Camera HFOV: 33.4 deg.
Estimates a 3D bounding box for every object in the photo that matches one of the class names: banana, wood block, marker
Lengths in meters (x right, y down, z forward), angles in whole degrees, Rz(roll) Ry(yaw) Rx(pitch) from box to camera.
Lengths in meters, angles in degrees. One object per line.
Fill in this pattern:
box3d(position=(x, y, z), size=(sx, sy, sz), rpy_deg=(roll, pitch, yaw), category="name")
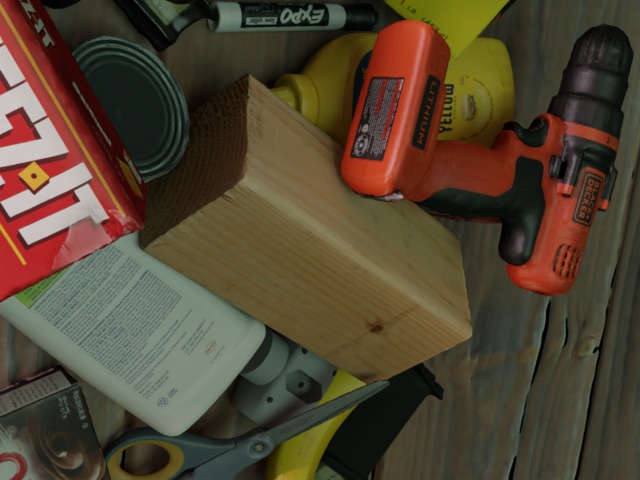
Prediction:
box3d(position=(0.016, 0.124, 0.765), size=(0.197, 0.070, 0.037), rpy_deg=(-56, 164, -14), category="banana")
box3d(position=(-0.005, 0.001, 0.674), size=(0.091, 0.090, 0.205), rpy_deg=(-31, 132, 30), category="wood block")
box3d(position=(-0.014, -0.143, 0.685), size=(0.120, 0.020, 0.020), rpy_deg=(-7, 109, -31), category="marker")

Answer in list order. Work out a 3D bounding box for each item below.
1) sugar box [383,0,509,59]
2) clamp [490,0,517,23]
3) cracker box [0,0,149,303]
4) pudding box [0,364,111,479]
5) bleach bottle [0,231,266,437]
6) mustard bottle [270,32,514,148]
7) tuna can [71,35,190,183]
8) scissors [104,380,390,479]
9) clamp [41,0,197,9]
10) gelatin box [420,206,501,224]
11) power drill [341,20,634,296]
box3d(position=(0.108, -0.208, 0.656), size=(0.093, 0.048, 0.176), rpy_deg=(37, 122, -8), category="sugar box")
box3d(position=(0.128, -0.224, 0.698), size=(0.039, 0.120, 0.171), rpy_deg=(-32, 127, -44), category="clamp")
box3d(position=(-0.214, -0.033, 0.509), size=(0.214, 0.072, 0.164), rpy_deg=(-26, 113, 2), category="cracker box")
box3d(position=(-0.180, 0.145, 0.659), size=(0.089, 0.039, 0.113), rpy_deg=(-23, 116, -24), category="pudding box")
box3d(position=(-0.147, 0.009, 0.624), size=(0.102, 0.068, 0.250), rpy_deg=(-50, 122, -11), category="bleach bottle")
box3d(position=(0.042, -0.090, 0.714), size=(0.191, 0.058, 0.096), rpy_deg=(-4, 103, -31), category="mustard bottle")
box3d(position=(-0.119, -0.071, 0.610), size=(0.086, 0.034, 0.086), rpy_deg=(17, 65, -40), category="tuna can")
box3d(position=(-0.059, 0.127, 0.704), size=(0.202, 0.016, 0.096), rpy_deg=(-40, 113, 10), category="scissors")
box3d(position=(-0.086, -0.168, 0.526), size=(0.036, 0.210, 0.164), rpy_deg=(46, 62, -33), category="clamp")
box3d(position=(0.127, -0.030, 0.768), size=(0.073, 0.089, 0.030), rpy_deg=(-4, 98, -32), category="gelatin box")
box3d(position=(0.114, -0.070, 0.667), size=(0.187, 0.057, 0.184), rpy_deg=(17, 86, -31), category="power drill")
